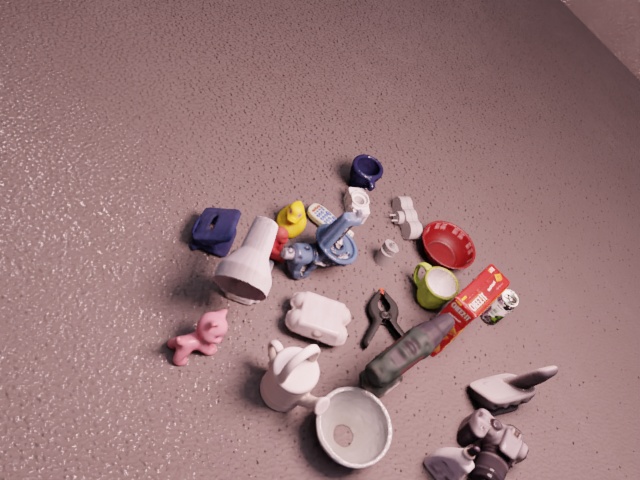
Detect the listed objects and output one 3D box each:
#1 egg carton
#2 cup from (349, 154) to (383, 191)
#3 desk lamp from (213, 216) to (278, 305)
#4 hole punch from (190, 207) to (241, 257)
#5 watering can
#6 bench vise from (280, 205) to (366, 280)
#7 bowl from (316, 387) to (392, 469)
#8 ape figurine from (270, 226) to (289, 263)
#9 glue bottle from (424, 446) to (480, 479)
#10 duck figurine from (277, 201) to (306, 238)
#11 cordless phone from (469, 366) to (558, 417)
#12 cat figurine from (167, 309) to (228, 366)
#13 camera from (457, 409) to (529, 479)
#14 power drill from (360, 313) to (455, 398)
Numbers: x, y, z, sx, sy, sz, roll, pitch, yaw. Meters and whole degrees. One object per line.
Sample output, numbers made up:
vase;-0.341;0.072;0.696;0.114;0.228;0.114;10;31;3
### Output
egg carton;-0.004;0.184;1.325;0.150;0.069;0.107;19;51;-8
cup;0.124;-0.169;1.616;0.092;0.095;0.117;2;55;-21
desk lamp;-0.157;0.058;1.261;0.118;0.213;0.203;22;51;-6
hole punch;-0.249;-0.027;1.365;0.101;0.091;0.108;20;51;-7
watering can;-0.046;0.274;1.162;0.173;0.194;0.101;34;51;5
bench vise;0.020;0.014;1.360;0.208;0.219;0.121;-28;70;-35
bowl;0.061;0.397;1.194;0.168;0.074;0.167;11;53;-14
ape figurine;-0.103;0.002;1.402;0.076;0.092;0.078;31;50;2
glue bottle;0.281;0.455;1.177;0.037;0.173;0.078;-29;70;-35
duck figurine;-0.065;-0.067;1.471;0.077;0.086;0.104;24;51;-4
cordless phone;0.448;0.332;1.325;0.148;0.185;0.094;-9;60;-27
cat figurine;-0.246;0.195;1.188;0.128;0.117;0.067;-18;64;-31
camera;0.374;0.464;1.254;0.143;0.100;0.137;37;51;7
power drill;0.176;0.259;1.253;0.230;0.208;0.075;-28;69;-35
